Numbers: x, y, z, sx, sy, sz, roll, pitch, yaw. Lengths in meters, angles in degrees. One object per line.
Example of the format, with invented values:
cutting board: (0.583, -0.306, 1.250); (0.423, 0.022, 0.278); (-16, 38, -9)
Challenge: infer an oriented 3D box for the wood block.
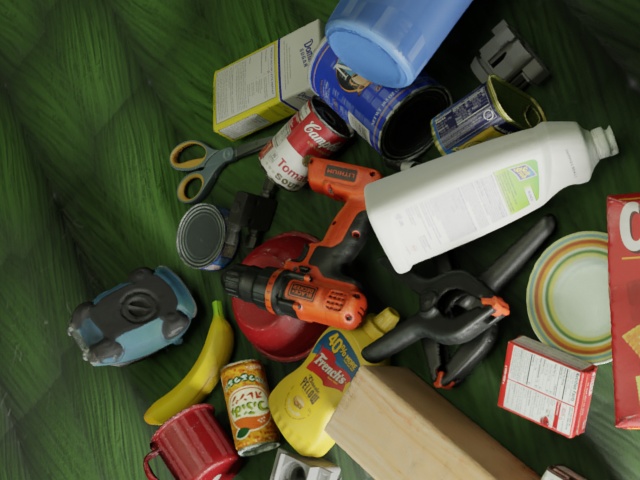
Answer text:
wood block: (0.115, 0.224, 1.100); (0.206, 0.090, 0.090); (38, 106, 36)

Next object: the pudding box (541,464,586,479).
pudding box: (0.239, 0.287, 1.026); (0.090, 0.039, 0.113); (28, 102, 37)

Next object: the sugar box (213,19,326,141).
sugar box: (-0.056, -0.197, 1.332); (0.177, 0.048, 0.093); (-18, 62, 32)

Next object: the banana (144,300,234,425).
banana: (-0.160, 0.174, 1.361); (0.198, 0.037, 0.070); (-56, 37, 15)

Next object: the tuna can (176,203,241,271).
tuna can: (-0.144, -0.003, 1.378); (0.086, 0.033, 0.086); (-8, 78, 37)

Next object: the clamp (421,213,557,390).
clamp: (0.148, 0.052, 1.138); (0.165, 0.036, 0.210); (20, 91, 39)

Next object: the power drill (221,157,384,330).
power drill: (-0.008, 0.001, 1.215); (0.185, 0.057, 0.187); (14, 74, 27)

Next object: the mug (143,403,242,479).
mug: (-0.157, 0.263, 1.295); (0.081, 0.117, 0.093); (51, 142, 27)

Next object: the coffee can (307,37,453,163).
coffee can: (0.066, -0.168, 1.199); (0.140, 0.102, 0.103); (47, 111, 33)

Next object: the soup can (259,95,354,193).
soup can: (-0.018, -0.114, 1.277); (0.102, 0.068, 0.068); (-44, 59, 25)

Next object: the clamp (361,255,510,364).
clamp: (0.116, 0.061, 1.113); (0.172, 0.039, 0.120); (-13, 68, 34)

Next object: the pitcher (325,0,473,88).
pitcher: (0.101, -0.289, 1.114); (0.149, 0.145, 0.242); (27, 75, 25)

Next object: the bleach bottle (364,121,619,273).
bleach bottle: (0.177, -0.052, 1.079); (0.251, 0.102, 0.068); (-20, 39, 13)

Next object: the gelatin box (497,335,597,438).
gelatin box: (0.224, 0.144, 1.055); (0.089, 0.030, 0.073); (21, 114, 38)

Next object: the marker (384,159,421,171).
marker: (0.119, -0.074, 1.194); (0.121, 0.020, 0.020); (26, 98, 38)

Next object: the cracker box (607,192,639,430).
cracker box: (0.345, 0.061, 0.948); (0.164, 0.072, 0.214); (-5, 79, 28)

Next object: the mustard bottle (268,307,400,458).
mustard bottle: (0.025, 0.149, 1.204); (0.192, 0.058, 0.096); (-51, 49, 19)

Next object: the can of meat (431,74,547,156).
can of meat: (0.176, -0.116, 1.106); (0.084, 0.101, 0.057); (-33, 57, 32)

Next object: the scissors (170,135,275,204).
scissors: (-0.123, -0.092, 1.390); (0.202, 0.016, 0.096); (5, 86, 38)

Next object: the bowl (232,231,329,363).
bowl: (-0.054, 0.065, 1.283); (0.162, 0.055, 0.162); (-8, 77, 36)
